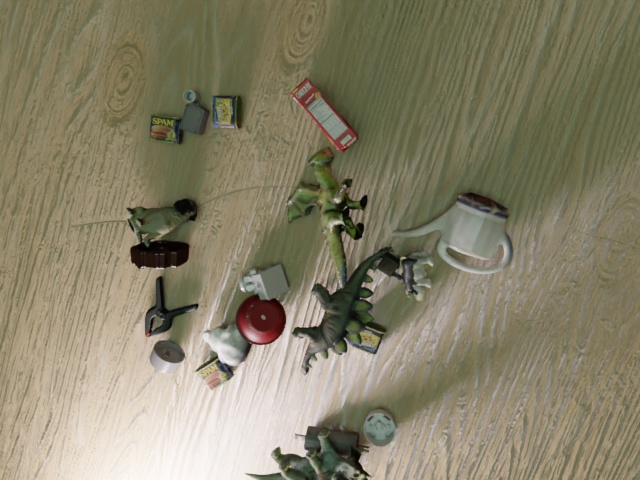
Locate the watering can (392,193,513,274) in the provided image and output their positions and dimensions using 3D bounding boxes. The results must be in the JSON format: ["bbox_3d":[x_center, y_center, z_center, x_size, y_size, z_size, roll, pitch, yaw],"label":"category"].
[{"bbox_3d":[0.403,-0.036,1.510,0.349,0.222,0.104,22,12,13],"label":"watering can"}]

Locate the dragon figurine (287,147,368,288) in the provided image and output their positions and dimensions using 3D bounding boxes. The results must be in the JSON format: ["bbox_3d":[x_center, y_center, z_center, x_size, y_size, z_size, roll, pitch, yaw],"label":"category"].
[{"bbox_3d":[0.005,-0.078,1.556,0.243,0.410,0.122,11,2,34],"label":"dragon figurine"}]

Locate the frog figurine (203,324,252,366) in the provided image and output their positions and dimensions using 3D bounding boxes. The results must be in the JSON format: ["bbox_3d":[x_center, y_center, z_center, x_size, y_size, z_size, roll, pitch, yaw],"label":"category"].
[{"bbox_3d":[-0.298,0.324,1.641,0.159,0.135,0.125,20,29,-7],"label":"frog figurine"}]
